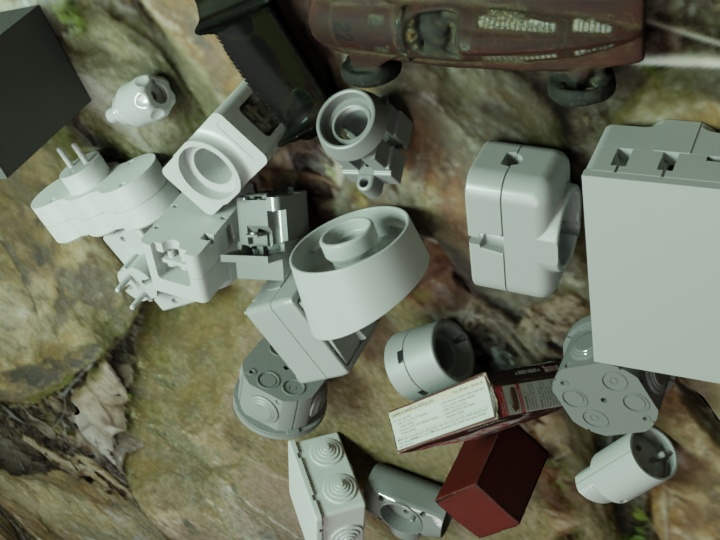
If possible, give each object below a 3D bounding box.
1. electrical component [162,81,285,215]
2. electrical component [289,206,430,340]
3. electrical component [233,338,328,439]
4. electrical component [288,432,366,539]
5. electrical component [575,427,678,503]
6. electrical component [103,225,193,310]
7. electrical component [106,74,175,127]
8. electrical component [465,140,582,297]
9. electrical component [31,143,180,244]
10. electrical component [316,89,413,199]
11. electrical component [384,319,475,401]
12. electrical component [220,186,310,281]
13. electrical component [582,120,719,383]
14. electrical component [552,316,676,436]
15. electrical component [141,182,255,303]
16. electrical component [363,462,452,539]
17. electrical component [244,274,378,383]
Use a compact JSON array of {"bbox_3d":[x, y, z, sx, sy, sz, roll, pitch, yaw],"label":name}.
[{"bbox_3d":[-0.096,-0.085,0.767,0.050,0.055,0.089,42,138,-11],"label":"electrical component"},{"bbox_3d":[0.000,0.000,0.759,0.099,0.099,0.064,-4,121,35],"label":"electrical component"},{"bbox_3d":[-0.065,0.099,0.909,0.080,0.080,0.051,23,133,11],"label":"electrical component"},{"bbox_3d":[-0.030,0.209,0.984,0.048,0.099,0.099,-12,137,-14],"label":"electrical component"},{"bbox_3d":[0.200,0.154,0.823,0.043,0.043,0.081,36,139,-3],"label":"electrical component"},{"bbox_3d":[-0.173,0.000,0.883,0.047,0.075,0.083,-15,120,41],"label":"electrical component"},{"bbox_3d":[-0.166,-0.121,0.792,0.061,0.035,0.035,-13,122,43],"label":"electrical component"},{"bbox_3d":[0.106,-0.032,0.693,0.059,0.053,0.095,11,135,23],"label":"electrical component"},{"bbox_3d":[-0.214,-0.070,0.858,0.138,0.052,0.073,-7,125,38],"label":"electrical component"},{"bbox_3d":[0.003,-0.087,0.694,0.048,0.066,0.055,5,165,29],"label":"electrical component"},{"bbox_3d":[0.054,0.068,0.823,0.047,0.055,0.055,-25,114,41],"label":"electrical component"},{"bbox_3d":[-0.063,-0.028,0.789,0.042,0.081,0.063,1,102,30],"label":"electrical component"},{"bbox_3d":[0.190,-0.011,0.654,0.089,0.061,0.150,9,134,25],"label":"electrical component"},{"bbox_3d":[0.177,0.074,0.753,0.080,0.051,0.080,17,137,17],"label":"electrical component"},{"bbox_3d":[-0.118,-0.023,0.815,0.050,0.089,0.055,14,136,20],"label":"electrical component"},{"bbox_3d":[0.045,0.220,0.984,0.077,0.044,0.079,18,136,17],"label":"electrical component"},{"bbox_3d":[-0.030,0.042,0.844,0.061,0.061,0.096,-16,120,41],"label":"electrical component"}]
